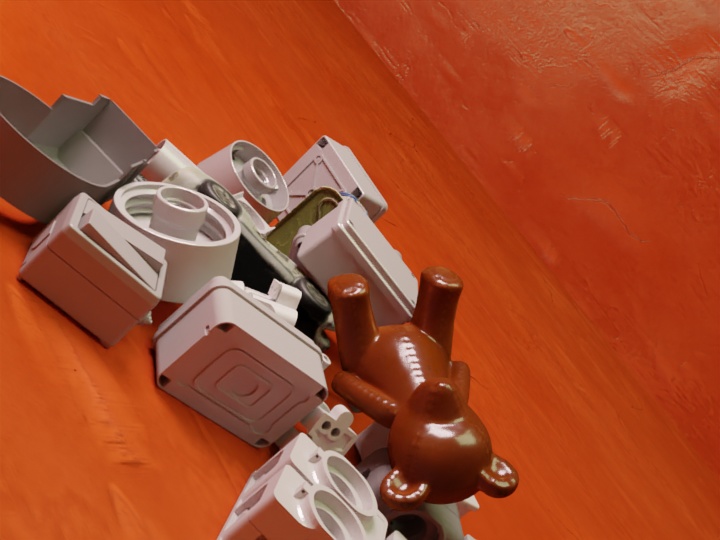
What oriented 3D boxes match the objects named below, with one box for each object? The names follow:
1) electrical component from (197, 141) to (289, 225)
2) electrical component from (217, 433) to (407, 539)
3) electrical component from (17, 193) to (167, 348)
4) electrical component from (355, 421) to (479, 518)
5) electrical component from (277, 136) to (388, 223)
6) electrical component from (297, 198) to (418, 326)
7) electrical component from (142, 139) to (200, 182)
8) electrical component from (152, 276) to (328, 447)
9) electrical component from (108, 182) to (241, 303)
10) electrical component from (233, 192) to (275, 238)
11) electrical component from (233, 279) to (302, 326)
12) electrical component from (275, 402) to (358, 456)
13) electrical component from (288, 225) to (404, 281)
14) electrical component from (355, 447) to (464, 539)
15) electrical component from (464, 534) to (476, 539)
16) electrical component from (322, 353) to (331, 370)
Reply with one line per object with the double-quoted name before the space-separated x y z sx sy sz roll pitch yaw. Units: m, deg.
"electrical component" -0.126 -0.089 1.159 0.099 0.064 0.099 41 29 -30
"electrical component" 0.001 0.205 0.715 0.186 0.060 0.105 47 14 -5
"electrical component" -0.173 0.001 0.737 0.096 0.061 0.061 42 15 -22
"electrical component" 0.048 0.178 0.946 0.100 0.048 0.099 35 19 -42
"electrical component" -0.040 -0.079 1.246 0.056 0.109 0.108 25 27 -52
"electrical component" 0.000 0.000 0.972 0.108 0.056 0.108 52 11 -10
"electrical component" -0.166 -0.080 1.008 0.081 0.043 0.043 43 15 -21
"electrical component" -0.087 0.067 0.785 0.113 0.078 0.057 39 20 -32
"electrical component" -0.143 -0.029 0.821 0.108 0.060 0.108 18 25 -8
"electrical component" -0.119 -0.032 0.979 0.081 0.064 0.042 49 14 0
"electrical component" -0.089 0.042 0.864 0.057 0.078 0.058 22 3 -18
"electrical component" -0.038 0.125 0.818 0.048 0.066 0.055 39 -3 -28
"electrical component" -0.018 0.009 1.062 0.113 0.078 0.057 16 15 -3
"electrical component" 0.036 0.196 0.855 0.095 0.054 0.059 43 15 -19
"electrical component" 0.103 0.272 0.863 0.100 0.048 0.099 42 15 -23
"electrical component" -0.049 0.090 0.866 0.035 0.061 0.035 44 15 -15
